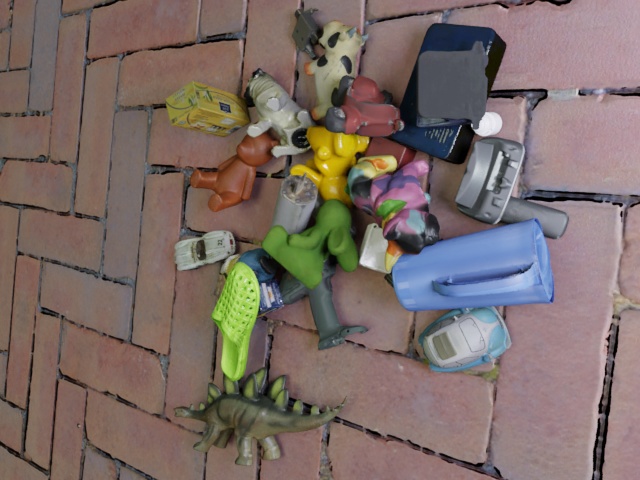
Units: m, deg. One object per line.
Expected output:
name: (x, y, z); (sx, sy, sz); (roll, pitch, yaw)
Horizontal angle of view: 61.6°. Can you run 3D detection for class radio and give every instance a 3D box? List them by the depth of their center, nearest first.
radio: (0.226, -0.263, 0.964); (0.131, 0.073, 0.229); (25, 101, 33)

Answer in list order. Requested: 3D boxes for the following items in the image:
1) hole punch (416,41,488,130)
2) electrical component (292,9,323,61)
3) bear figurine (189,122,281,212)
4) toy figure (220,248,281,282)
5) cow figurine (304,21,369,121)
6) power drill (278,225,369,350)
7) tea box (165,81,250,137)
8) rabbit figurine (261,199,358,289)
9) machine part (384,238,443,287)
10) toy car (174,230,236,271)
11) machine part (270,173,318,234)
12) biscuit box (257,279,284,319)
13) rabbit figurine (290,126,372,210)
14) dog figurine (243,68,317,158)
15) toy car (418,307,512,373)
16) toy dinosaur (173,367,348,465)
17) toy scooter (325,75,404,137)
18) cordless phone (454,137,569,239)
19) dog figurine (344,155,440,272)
hole punch: (0.213, -0.245, 0.888); (0.116, 0.092, 0.142); (1, 87, 3)
electrical component: (-0.020, -0.448, 1.154); (0.102, 0.045, 0.078); (56, 145, 25)
bear figurine: (-0.181, -0.167, 1.206); (0.120, 0.132, 0.195); (51, 121, 19)
toy figure: (-0.154, 0.067, 1.185); (0.180, 0.082, 0.089); (-13, 89, 48)
cow figurine: (0.038, -0.346, 1.085); (0.127, 0.085, 0.194); (-8, 88, 32)
power drill: (0.019, 0.106, 1.090); (0.232, 0.086, 0.207); (-35, 74, 30)
tea box: (-0.254, -0.295, 1.230); (0.098, 0.169, 0.068); (-21, 78, 30)
rabbit figurine: (-0.002, -0.003, 1.013); (0.170, 0.121, 0.159); (-50, 49, -5)
machine part: (0.182, 0.047, 1.006); (0.139, 0.039, 0.084); (-49, 59, 24)
toy car: (-0.287, 0.027, 1.312); (0.202, 0.056, 0.073); (-14, 81, 32)
machine part: (-0.057, -0.050, 1.101); (0.079, 0.079, 0.243); (52, 149, 23)
biscuit box: (-0.159, 0.146, 1.183); (0.203, 0.059, 0.063); (-33, 70, 50)
rabbit figurine: (0.023, -0.142, 1.076); (0.163, 0.122, 0.173); (0, 108, 27)
dog figurine: (-0.079, -0.281, 1.170); (0.121, 0.172, 0.191); (-38, 34, 22)
toy car: (0.236, 0.171, 0.927); (0.162, 0.103, 0.109); (-30, 72, 28)
toy dinosaur: (-0.146, 0.385, 1.182); (0.472, 0.105, 0.198); (-3, 84, 29)
toy scooter: (0.090, -0.237, 0.973); (0.135, 0.184, 0.075); (10, 131, 8)
cordless phone: (0.331, -0.086, 0.896); (0.184, 0.088, 0.146); (21, 100, 21)
dog figurine: (0.116, -0.048, 0.925); (0.192, 0.219, 0.108); (8, 130, 17)
